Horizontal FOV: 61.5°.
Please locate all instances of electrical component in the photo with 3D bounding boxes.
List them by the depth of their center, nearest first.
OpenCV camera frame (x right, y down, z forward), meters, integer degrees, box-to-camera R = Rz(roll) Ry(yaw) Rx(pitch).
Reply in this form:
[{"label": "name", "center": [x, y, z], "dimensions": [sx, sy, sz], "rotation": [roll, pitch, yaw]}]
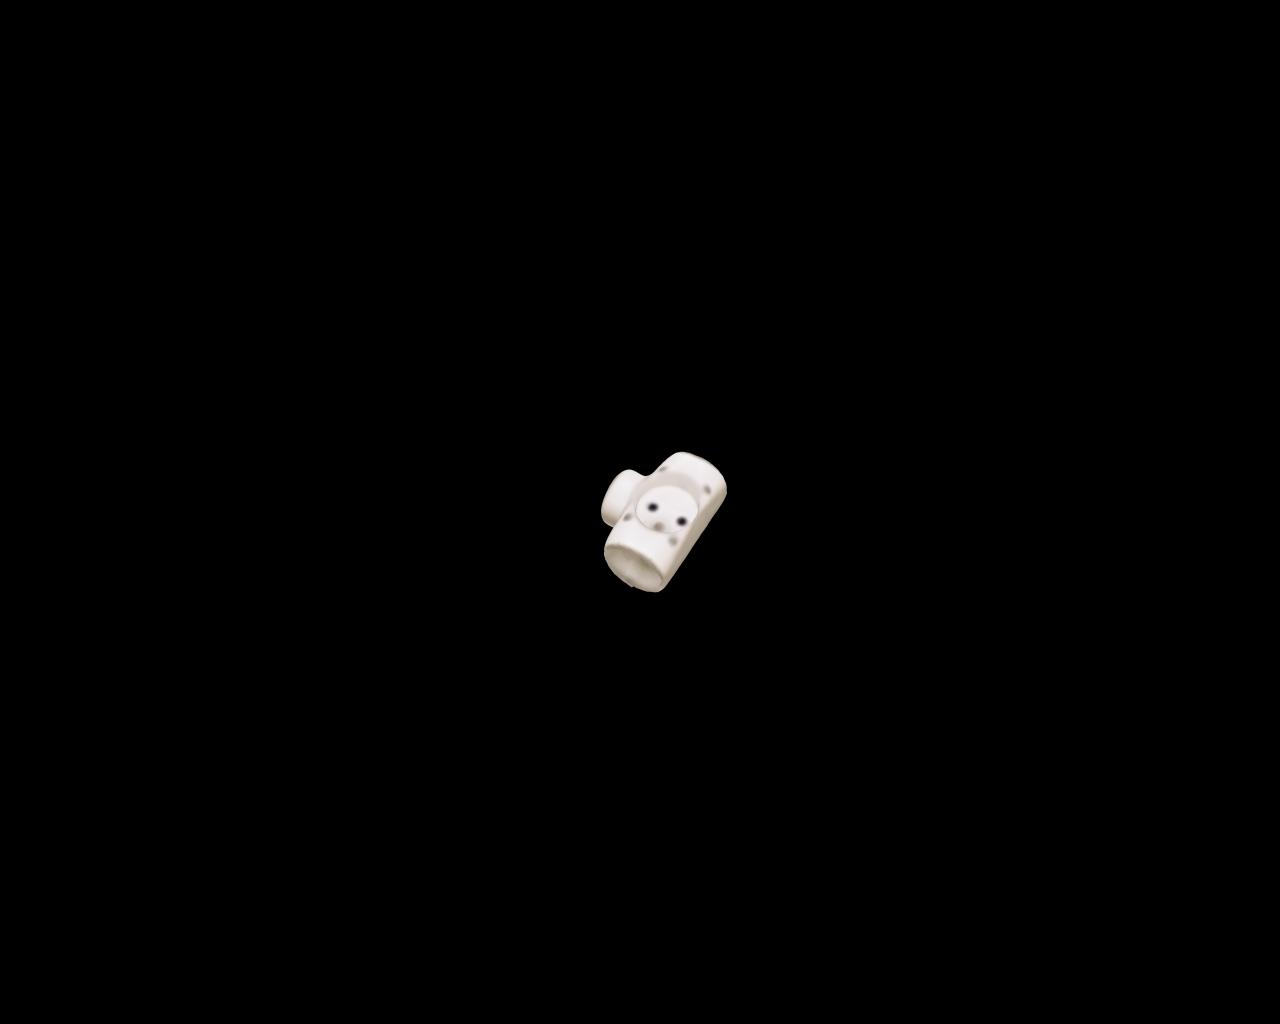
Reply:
[{"label": "electrical component", "center": [0.001, -0.003, 0.650], "dimensions": [0.079, 0.077, 0.044], "rotation": [28, -28, 16]}]
